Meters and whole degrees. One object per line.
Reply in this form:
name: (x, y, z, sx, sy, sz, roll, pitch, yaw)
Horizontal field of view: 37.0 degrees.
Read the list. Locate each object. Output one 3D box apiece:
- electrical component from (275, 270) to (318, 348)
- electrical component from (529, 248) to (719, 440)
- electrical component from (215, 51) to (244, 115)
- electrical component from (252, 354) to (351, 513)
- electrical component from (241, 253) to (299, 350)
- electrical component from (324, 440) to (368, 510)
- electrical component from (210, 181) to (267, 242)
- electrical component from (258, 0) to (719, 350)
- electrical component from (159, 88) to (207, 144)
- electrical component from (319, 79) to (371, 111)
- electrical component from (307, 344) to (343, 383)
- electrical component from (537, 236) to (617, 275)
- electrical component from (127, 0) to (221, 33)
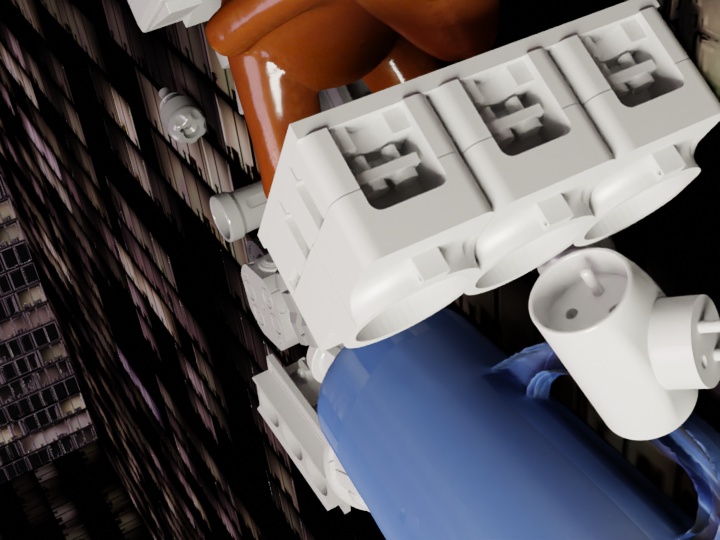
electrical component: (-0.026, 0.017, 0.764, 0.057, 0.058, 0.078, 66, 160, -11)
electrical component: (0.119, 0.030, 0.430, 0.079, 0.043, 0.077, -7, 138, 36)
electrical component: (-0.069, -0.137, 0.717, 0.045, 0.045, 0.055, -3, 110, 68)
electrical component: (-0.032, 0.130, 0.894, 0.121, 0.063, 0.078, 48, 154, 38)
electrical component: (-0.054, 0.020, 0.844, 0.080, 0.051, 0.080, 50, 155, 35)
electrical component: (0.020, 0.131, 0.750, 0.051, 0.080, 0.080, 6, 119, 61)
electrical component: (-0.092, -0.049, 0.868, 0.040, 0.046, 0.040, 51, 155, 35)
electrical component: (0.047, -0.031, 0.397, 0.061, 0.150, 0.089, 61, 159, 14)
electrical component: (-0.162, -0.140, 0.954, 0.061, 0.035, 0.035, 53, 156, 35)
electrical component: (0.000, -0.072, 0.594, 0.121, 0.063, 0.079, 64, 160, 5)
electrical component: (-0.007, 0.071, 0.796, 0.055, 0.048, 0.066, 35, 144, 41)
electrical component: (0.100, 0.011, 0.483, 0.035, 0.035, 0.061, 35, 146, 54)
electrical component: (-0.132, -0.207, 0.766, 0.061, 0.062, 0.096, 67, 160, -4)
